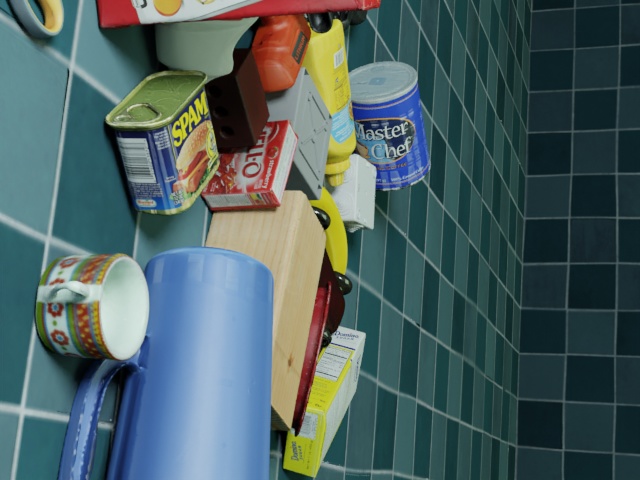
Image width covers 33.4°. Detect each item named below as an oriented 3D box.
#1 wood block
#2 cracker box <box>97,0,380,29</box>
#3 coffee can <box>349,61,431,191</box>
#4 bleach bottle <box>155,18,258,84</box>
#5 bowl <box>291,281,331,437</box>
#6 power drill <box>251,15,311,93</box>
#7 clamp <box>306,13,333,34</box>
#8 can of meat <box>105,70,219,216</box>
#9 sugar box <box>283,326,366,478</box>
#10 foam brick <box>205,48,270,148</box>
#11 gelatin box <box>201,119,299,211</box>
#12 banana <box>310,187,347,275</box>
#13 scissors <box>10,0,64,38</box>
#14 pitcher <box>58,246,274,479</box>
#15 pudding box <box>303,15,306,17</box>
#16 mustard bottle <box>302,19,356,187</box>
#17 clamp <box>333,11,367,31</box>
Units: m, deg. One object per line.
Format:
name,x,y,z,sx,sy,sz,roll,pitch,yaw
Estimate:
wood block,-0.062,0.063,1.000,0.090,0.090,0.206,62,33,-55
cracker box,-0.065,-0.249,0.801,0.072,0.214,0.164,-37,125,-69
coffee can,0.087,-0.150,1.412,0.102,0.103,0.140,-66,150,-49
bleach bottle,-0.071,-0.232,0.893,0.068,0.102,0.251,49,-57,56
bowl,-0.032,0.116,1.091,0.162,0.055,0.162,-169,-87,-88
power drill,-0.067,-0.237,1.034,0.187,0.057,0.184,71,27,-44
clamp,-0.025,-0.310,1.031,0.164,0.036,0.210,35,52,-67
can of meat,-0.124,-0.080,0.871,0.102,0.057,0.084,-62,149,-53
sugar box,0.006,0.184,1.241,0.176,0.048,0.093,-60,161,-60
foam brick,-0.085,-0.132,0.989,0.051,0.053,0.078,-68,151,-47
gelatin box,-0.066,-0.072,1.011,0.030,0.073,0.089,61,34,-49
banana,-0.001,-0.015,1.267,0.069,0.037,0.197,-59,148,-20
scissors,-0.204,-0.233,0.702,0.096,0.016,0.202,-67,151,-51
pitcher,-0.106,0.130,0.837,0.149,0.145,0.243,75,17,-68
pudding box,-0.037,-0.309,1.152,0.113,0.039,0.090,68,28,-52
mustard bottle,0.007,-0.154,1.245,0.096,0.058,0.191,-54,140,-58
clamp,0.033,-0.305,1.344,0.171,0.039,0.120,16,71,-71
